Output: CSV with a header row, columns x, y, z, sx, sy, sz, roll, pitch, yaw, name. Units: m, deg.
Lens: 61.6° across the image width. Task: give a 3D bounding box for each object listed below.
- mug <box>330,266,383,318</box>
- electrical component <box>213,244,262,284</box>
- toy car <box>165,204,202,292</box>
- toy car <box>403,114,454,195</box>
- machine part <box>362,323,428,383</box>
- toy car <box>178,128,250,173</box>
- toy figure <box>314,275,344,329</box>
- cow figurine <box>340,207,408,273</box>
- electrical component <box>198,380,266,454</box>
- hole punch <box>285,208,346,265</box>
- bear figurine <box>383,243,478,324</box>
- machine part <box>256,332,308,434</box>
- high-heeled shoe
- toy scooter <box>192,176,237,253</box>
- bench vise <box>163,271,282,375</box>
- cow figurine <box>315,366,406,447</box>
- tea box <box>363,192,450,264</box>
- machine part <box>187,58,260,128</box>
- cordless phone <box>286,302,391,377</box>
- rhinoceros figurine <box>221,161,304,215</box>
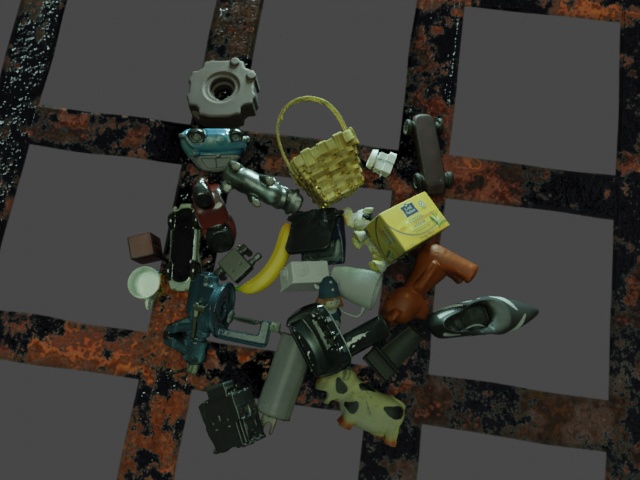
x,y,z,sx,sy,sz,roll,pitch,yaw,name
0.070,0.107,1.164,0.107,0.080,0.109,20,90,16,mug
-0.185,0.053,1.192,0.078,0.045,0.102,38,84,17,electrical component
-0.302,0.015,1.204,0.074,0.056,0.201,-2,77,8,toy car
0.247,-0.194,1.229,0.089,0.053,0.202,-4,74,-10,toy car
0.163,0.234,1.150,0.139,0.039,0.084,-38,74,-4,machine part
-0.241,-0.205,1.232,0.162,0.109,0.102,0,100,-9,toy car
0.019,0.146,1.126,0.058,0.154,0.064,24,36,30,toy figure
0.119,-0.016,1.188,0.098,0.068,0.167,-32,82,-11,cow figurine
-0.185,0.358,1.099,0.115,0.058,0.134,-29,77,32,electrical component
-0.002,-0.004,1.174,0.142,0.092,0.116,-7,56,30,hole punch
0.224,0.109,1.134,0.132,0.120,0.196,30,82,4,bear figurine
-0.071,0.284,1.127,0.079,0.079,0.243,19,79,6,machine part
0.342,0.157,1.105,0.249,0.145,0.086,-11,79,1,high-heeled shoe
-0.237,-0.068,1.179,0.075,0.183,0.135,-18,37,-4,toy scooter
-0.204,0.185,1.132,0.241,0.128,0.223,10,78,10,bench vise
0.082,0.328,1.109,0.195,0.085,0.127,22,77,3,cow figurine
0.187,-0.028,1.147,0.169,0.068,0.098,-28,79,-40,tea box
-0.228,-0.345,1.265,0.179,0.056,0.179,-1,70,3,machine part
0.041,0.177,1.072,0.184,0.089,0.146,-27,90,-9,cordless phone
-0.130,-0.111,1.197,0.190,0.112,0.073,23,94,-4,rhinoceros figurine
